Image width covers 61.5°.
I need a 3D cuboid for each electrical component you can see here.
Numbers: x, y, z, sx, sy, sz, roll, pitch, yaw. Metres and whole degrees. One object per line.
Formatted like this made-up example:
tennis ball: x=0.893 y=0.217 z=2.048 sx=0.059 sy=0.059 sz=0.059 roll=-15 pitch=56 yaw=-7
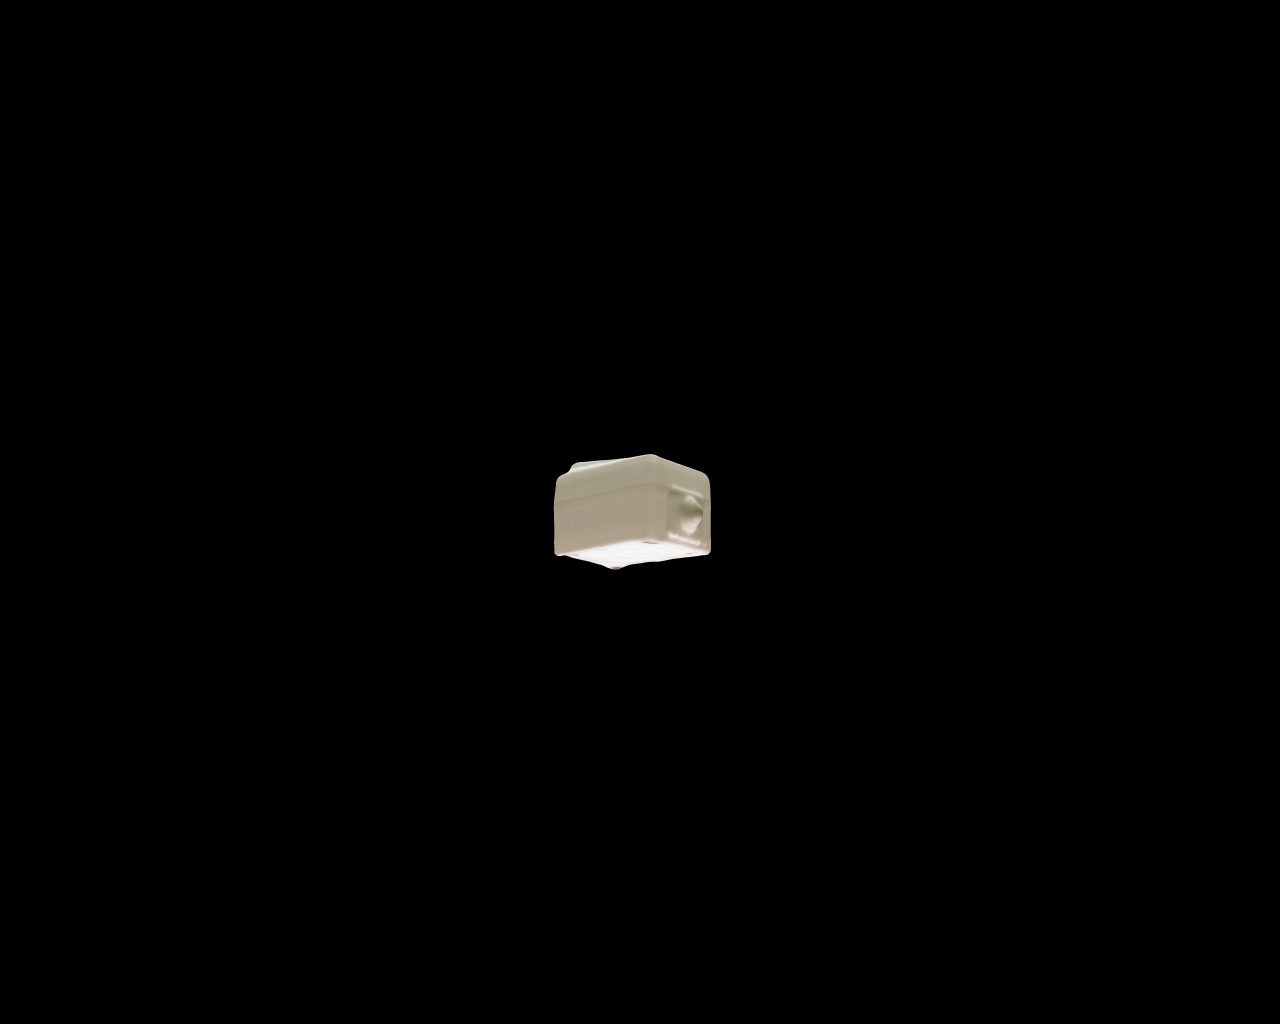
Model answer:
electrical component: x=0.001 y=-0.003 z=0.650 sx=0.096 sy=0.061 sz=0.062 roll=-11 pitch=-17 yaw=37
